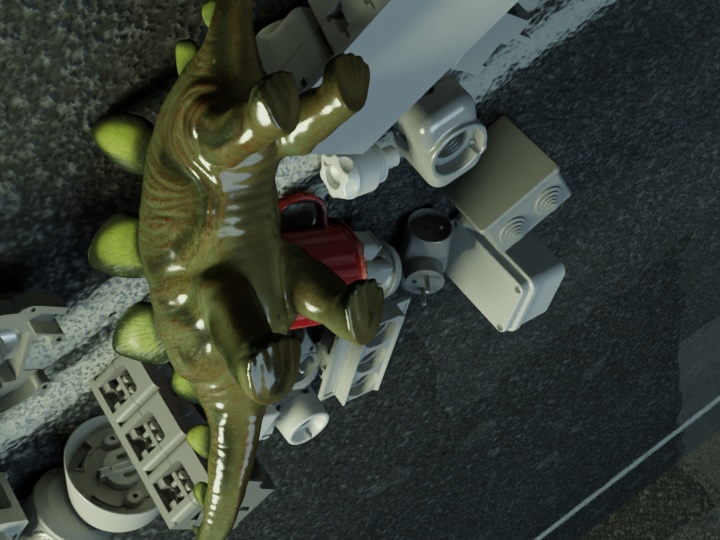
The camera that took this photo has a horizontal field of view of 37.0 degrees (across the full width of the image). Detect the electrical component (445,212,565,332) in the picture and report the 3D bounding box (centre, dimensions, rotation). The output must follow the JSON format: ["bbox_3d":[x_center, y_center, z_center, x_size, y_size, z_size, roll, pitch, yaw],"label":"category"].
[{"bbox_3d":[0.136,-0.004,1.059,0.057,0.113,0.078,-24,149,-31],"label":"electrical component"}]

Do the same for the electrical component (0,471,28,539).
[{"bbox_3d":[-0.371,0.259,0.906,0.105,0.060,0.186,3,131,-52],"label":"electrical component"}]

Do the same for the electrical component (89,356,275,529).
[{"bbox_3d":[-0.145,0.135,0.894,0.062,0.150,0.089,-44,152,13],"label":"electrical component"}]

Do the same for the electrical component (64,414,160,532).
[{"bbox_3d":[-0.209,0.177,0.940,0.099,0.099,0.064,-20,153,-30],"label":"electrical component"}]

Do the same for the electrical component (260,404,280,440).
[{"bbox_3d":[-0.111,0.152,1.069,0.076,0.047,0.083,-1,135,-49],"label":"electrical component"}]

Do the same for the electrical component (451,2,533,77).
[{"bbox_3d":[0.087,-0.183,0.812,0.081,0.042,0.063,2,136,-50],"label":"electrical component"}]

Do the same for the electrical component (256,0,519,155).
[{"bbox_3d":[0.007,-0.153,0.701,0.105,0.060,0.186,-7,154,-45],"label":"electrical component"}]

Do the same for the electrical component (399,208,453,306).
[{"bbox_3d":[0.060,-0.004,1.011,0.043,0.079,0.077,4,141,-6],"label":"electrical component"}]

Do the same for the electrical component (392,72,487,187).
[{"bbox_3d":[0.063,-0.113,0.867,0.054,0.059,0.095,-35,152,-7],"label":"electrical component"}]

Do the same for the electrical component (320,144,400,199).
[{"bbox_3d":[0.003,-0.083,0.859,0.062,0.043,0.043,-22,148,-30],"label":"electrical component"}]

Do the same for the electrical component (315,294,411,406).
[{"bbox_3d":[-0.004,0.068,1.053,0.079,0.063,0.121,-21,148,-29],"label":"electrical component"}]

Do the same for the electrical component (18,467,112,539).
[{"bbox_3d":[-0.262,0.221,0.960,0.080,0.080,0.051,2,138,-51],"label":"electrical component"}]

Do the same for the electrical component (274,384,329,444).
[{"bbox_3d":[-0.065,0.147,1.117,0.055,0.047,0.055,-29,151,-18],"label":"electrical component"}]

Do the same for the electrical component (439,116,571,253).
[{"bbox_3d":[0.128,-0.075,0.961,0.100,0.099,0.048,-41,139,4],"label":"electrical component"}]

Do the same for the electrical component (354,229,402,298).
[{"bbox_3d":[0.000,0.000,0.965,0.057,0.058,0.078,-1,134,-45],"label":"electrical component"}]

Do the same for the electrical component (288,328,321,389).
[{"bbox_3d":[-0.081,0.088,1.011,0.079,0.044,0.077,-35,152,-12],"label":"electrical component"}]
